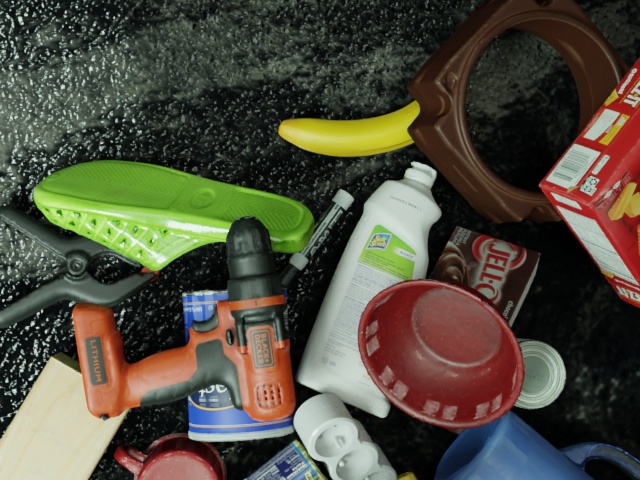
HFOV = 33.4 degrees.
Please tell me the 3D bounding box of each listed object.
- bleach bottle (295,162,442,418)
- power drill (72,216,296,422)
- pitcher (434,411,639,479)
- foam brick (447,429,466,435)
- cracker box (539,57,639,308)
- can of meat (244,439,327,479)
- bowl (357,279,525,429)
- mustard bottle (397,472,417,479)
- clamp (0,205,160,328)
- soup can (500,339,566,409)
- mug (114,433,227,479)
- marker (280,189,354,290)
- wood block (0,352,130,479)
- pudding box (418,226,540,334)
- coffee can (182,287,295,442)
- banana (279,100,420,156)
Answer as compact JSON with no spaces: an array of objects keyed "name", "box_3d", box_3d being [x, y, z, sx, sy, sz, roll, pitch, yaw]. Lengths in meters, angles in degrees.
[{"name":"bleach bottle","box_3d":[0.066,0.044,1.073,0.102,0.068,0.251,24,82,-5]},{"name":"power drill","box_3d":[-0.121,0.080,0.953,0.187,0.057,0.184,-8,87,0]},{"name":"pitcher","box_3d":[0.238,0.272,1.039,0.243,0.149,0.145,43,126,-2]},{"name":"foam brick","box_3d":[0.129,0.148,1.076,0.053,0.051,0.078,-39,91,-7]},{"name":"cracker box","box_3d":[0.328,-0.046,1.044,0.164,0.072,0.213,-51,130,-6]},{"name":"can of meat","box_3d":[-0.031,0.252,1.033,0.084,0.102,0.057,-36,46,-10]},{"name":"bowl","box_3d":[0.118,0.095,0.994,0.162,0.055,0.162,13,123,21]},{"name":"mustard bottle","box_3d":[0.118,0.323,1.061,0.096,0.058,0.191,-21,88,-9]},{"name":"clamp","box_3d":[-0.246,0.037,1.052,0.171,0.039,0.120,10,86,-5]},{"name":"soup can","box_3d":[0.196,0.130,1.059,0.068,0.102,0.068,0,87,-6]},{"name":"mug","box_3d":[-0.145,0.231,1.029,0.117,0.081,0.093,33,84,-3]},{"name":"marker","box_3d":[-0.007,0.001,1.089,0.020,0.020,0.121,36,84,-3]},{"name":"wood block","box_3d":[-0.266,0.220,1.014,0.090,0.091,0.206,31,84,-4]},{"name":"pudding box","box_3d":[0.157,0.046,1.055,0.090,0.039,0.113,18,52,18]},{"name":"coffee can","box_3d":[-0.079,0.118,1.032,0.102,0.103,0.140,-3,86,-6]},{"name":"banana","box_3d":[0.059,-0.121,1.097,0.197,0.037,0.070,-21,70,-8]}]
